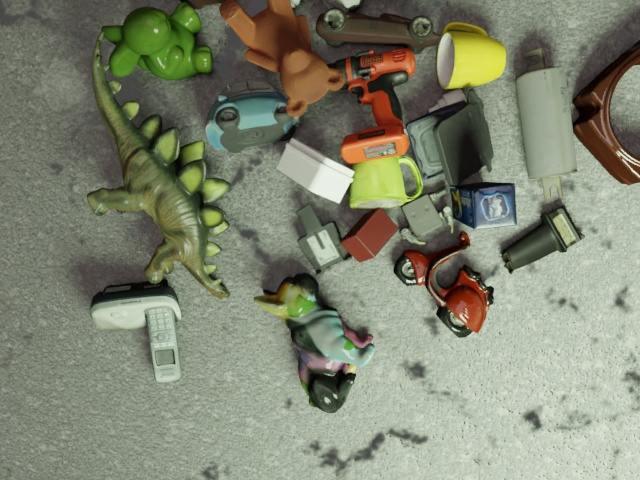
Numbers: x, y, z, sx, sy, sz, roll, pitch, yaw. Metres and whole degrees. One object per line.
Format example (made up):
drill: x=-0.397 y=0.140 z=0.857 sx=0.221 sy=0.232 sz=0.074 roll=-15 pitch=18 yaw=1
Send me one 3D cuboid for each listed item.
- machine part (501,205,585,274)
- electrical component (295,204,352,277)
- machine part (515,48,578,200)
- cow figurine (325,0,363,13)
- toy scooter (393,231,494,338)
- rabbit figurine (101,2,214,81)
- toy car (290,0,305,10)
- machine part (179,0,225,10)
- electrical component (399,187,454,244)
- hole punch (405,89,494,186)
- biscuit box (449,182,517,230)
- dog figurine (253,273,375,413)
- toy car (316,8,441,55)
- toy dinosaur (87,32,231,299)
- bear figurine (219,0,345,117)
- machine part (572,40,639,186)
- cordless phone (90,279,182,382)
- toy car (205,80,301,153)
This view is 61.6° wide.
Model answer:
machine part: x=0.369 y=0.005 z=0.907 sx=0.139 sy=0.039 sz=0.084 roll=-35 pitch=99 yaw=5
electrical component: x=-0.002 y=-0.003 z=0.931 sx=0.075 sy=0.048 sz=0.119 roll=-31 pitch=91 yaw=6
machine part: x=0.367 y=-0.187 z=0.870 sx=0.079 sy=0.079 sz=0.243 roll=-8 pitch=94 yaw=5
cow figurine: x=0.058 y=-0.454 z=0.873 sx=0.068 sy=0.098 sz=0.167 roll=22 pitch=90 yaw=35
toy scooter: x=0.227 y=0.065 z=0.906 sx=0.135 sy=0.075 sz=0.184 roll=-44 pitch=85 yaw=6
rabbit figurine: x=-0.270 y=-0.329 z=0.866 sx=0.159 sy=0.170 sz=0.121 roll=-10 pitch=93 yaw=5
toy car: x=-0.023 y=-0.481 z=0.890 sx=0.073 sy=0.056 sz=0.201 roll=32 pitch=96 yaw=2
machine part: x=-0.199 y=-0.483 z=0.906 sx=0.179 sy=0.056 sz=0.179 roll=0 pitch=96 yaw=4
electrical component: x=0.180 y=-0.037 z=0.914 sx=0.102 sy=0.045 sz=0.078 roll=-21 pitch=94 yaw=5
hole punch: x=0.213 y=-0.160 z=0.879 sx=0.116 sy=0.092 sz=0.142 roll=-31 pitch=111 yaw=-22
biscuit box: x=0.247 y=-0.056 z=0.827 sx=0.063 sy=0.202 sz=0.059 roll=-6 pitch=96 yaw=6
dog figurine: x=-0.024 y=0.167 z=0.921 sx=0.219 sy=0.108 sz=0.191 roll=31 pitch=99 yaw=6
toy car: x=0.094 y=-0.342 z=0.874 sx=0.202 sy=0.089 sz=0.053 roll=5 pitch=91 yaw=4
toy dinosaur: x=-0.268 y=-0.091 z=0.888 sx=0.199 sy=0.105 sz=0.470 roll=-28 pitch=111 yaw=8
bear figurine: x=-0.056 y=-0.301 z=0.846 sx=0.120 sy=0.131 sz=0.196 roll=-32 pitch=59 yaw=4
machine part: x=0.529 y=-0.202 z=0.852 sx=0.201 sy=0.087 sz=0.201 roll=-42 pitch=92 yaw=6
cordless phone: x=-0.317 y=0.169 z=0.950 sx=0.147 sy=0.089 sz=0.184 roll=-6 pitch=102 yaw=-10
toy car: x=-0.117 y=-0.216 z=0.899 sx=0.162 sy=0.109 sz=0.103 roll=-13 pitch=76 yaw=-3
